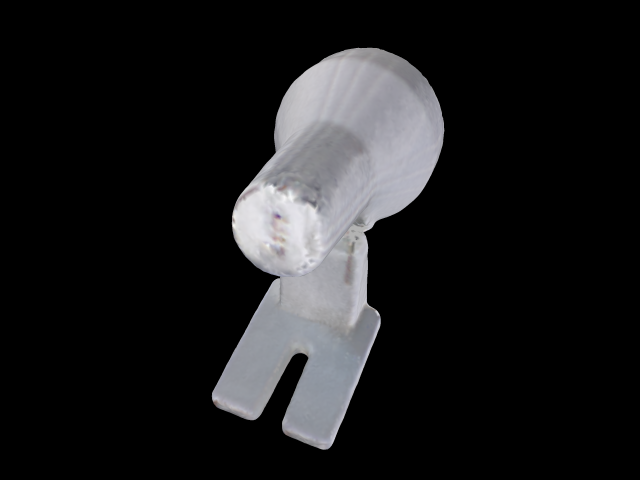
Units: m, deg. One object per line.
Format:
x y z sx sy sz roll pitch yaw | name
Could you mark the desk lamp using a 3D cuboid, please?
0.004 0.001 0.400 0.117 0.214 0.203 16 51 14 | desk lamp
